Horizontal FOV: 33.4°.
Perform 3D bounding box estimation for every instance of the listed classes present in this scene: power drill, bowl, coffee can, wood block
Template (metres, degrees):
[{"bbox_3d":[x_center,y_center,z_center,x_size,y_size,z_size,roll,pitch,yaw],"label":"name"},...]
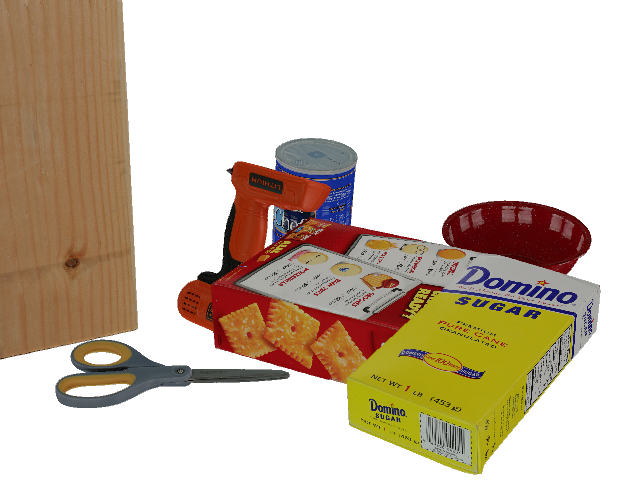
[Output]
[{"bbox_3d":[-0.052,0.023,1.098,0.185,0.188,0.057,19,4,29],"label":"power drill"},{"bbox_3d":[0.214,0.014,1.178,0.162,0.055,0.162,-1,28,0],"label":"bowl"},{"bbox_3d":[-0.009,-0.047,1.357,0.103,0.140,0.103,3,27,-2],"label":"coffee can"},{"bbox_3d":[-0.165,-0.049,0.612,0.090,0.206,0.090,-11,26,-27],"label":"wood block"}]

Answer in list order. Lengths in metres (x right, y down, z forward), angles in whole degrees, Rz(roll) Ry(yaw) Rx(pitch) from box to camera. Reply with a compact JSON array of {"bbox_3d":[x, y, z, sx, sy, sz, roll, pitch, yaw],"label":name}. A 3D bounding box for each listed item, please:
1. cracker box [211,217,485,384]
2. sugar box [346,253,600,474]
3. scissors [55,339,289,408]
[{"bbox_3d":[0.041,0.056,0.898,0.214,0.072,0.163,13,27,27],"label":"cracker box"},{"bbox_3d":[0.104,0.072,0.693,0.093,0.048,0.175,17,39,31],"label":"sugar box"},{"bbox_3d":[-0.138,0.112,0.959,0.201,0.016,0.096,-8,32,-18],"label":"scissors"}]
